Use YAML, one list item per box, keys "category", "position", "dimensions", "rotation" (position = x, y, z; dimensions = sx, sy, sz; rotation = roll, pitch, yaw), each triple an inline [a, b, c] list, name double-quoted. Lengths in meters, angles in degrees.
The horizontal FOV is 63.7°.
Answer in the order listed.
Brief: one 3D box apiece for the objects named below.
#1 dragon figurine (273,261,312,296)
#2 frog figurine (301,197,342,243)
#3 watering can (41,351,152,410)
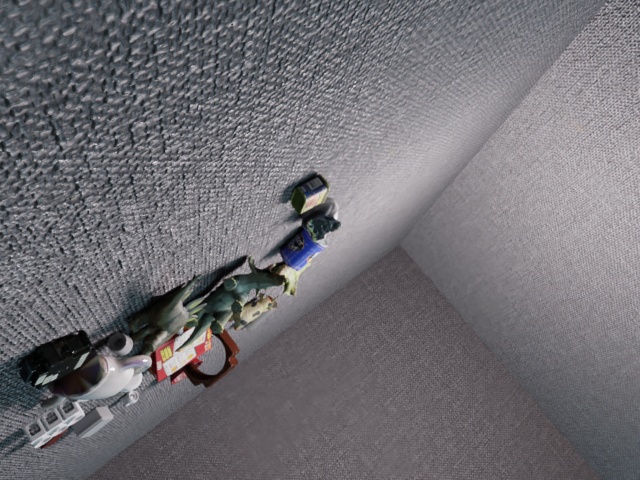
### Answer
- category: "dragon figurine"
  position: [-0.104, 0.095, 2.003]
  dimensions: [0.244, 0.123, 0.407]
  rotation: [-56, 171, -4]
- category: "frog figurine"
  position: [0.005, -0.083, 1.658]
  dimensions: [0.135, 0.122, 0.163]
  rotation: [-57, -164, 30]
- category: "watering can"
  position: [-0.617, 0.373, 1.337]
  dimensions: [0.347, 0.105, 0.221]
  rotation: [-22, 159, 1]
